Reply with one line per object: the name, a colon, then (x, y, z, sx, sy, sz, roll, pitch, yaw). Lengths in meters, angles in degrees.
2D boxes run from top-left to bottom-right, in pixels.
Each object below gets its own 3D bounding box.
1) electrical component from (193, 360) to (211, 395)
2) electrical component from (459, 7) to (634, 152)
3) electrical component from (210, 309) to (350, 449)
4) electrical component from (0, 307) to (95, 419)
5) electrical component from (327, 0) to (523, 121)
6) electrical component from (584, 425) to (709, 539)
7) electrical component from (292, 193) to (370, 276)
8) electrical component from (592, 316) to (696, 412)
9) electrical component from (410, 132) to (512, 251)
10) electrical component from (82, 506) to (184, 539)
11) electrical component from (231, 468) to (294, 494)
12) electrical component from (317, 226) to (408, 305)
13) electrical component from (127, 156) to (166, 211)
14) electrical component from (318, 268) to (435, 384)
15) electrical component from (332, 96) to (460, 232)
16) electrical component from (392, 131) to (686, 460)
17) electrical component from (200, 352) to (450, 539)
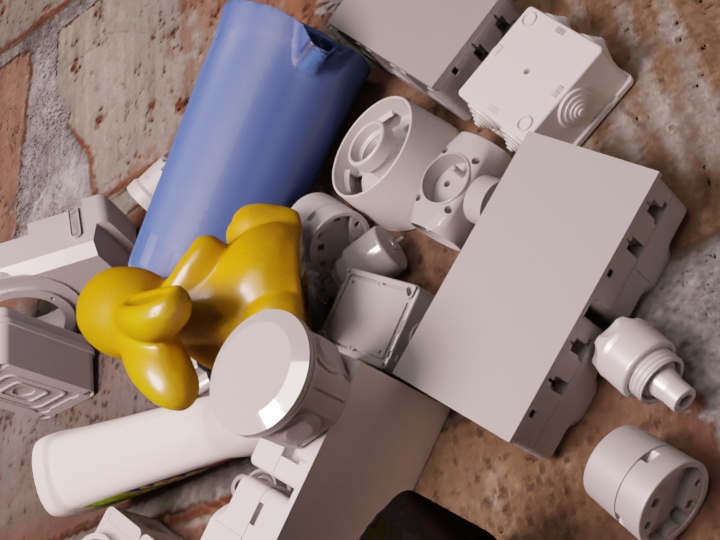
electrical component: (-0.151, 0.083, 0.898, 0.055, 0.048, 0.066, -32, 51, 13)
electrical component: (0.131, -0.132, 0.775, 0.099, 0.048, 0.099, -50, 46, 7)
electrical component: (-0.050, 0.069, 0.668, 0.080, 0.051, 0.080, -19, 57, 32)
electrical component: (-0.306, 0.086, 0.977, 0.078, 0.113, 0.057, -27, 56, 27)
electrical component: (0.057, -0.192, 0.859, 0.089, 0.062, 0.150, -53, 46, 5)
electrical component: (0.162, 0.121, 0.614, 0.055, 0.055, 0.047, -56, 42, 1)
electrical component: (-0.027, -0.030, 0.849, 0.055, 0.055, 0.047, -54, 42, 4)
electrical component: (0.173, 0.059, 0.644, 0.043, 0.043, 0.062, -50, 48, 7)
electrical component: (0.085, -0.052, 0.773, 0.079, 0.044, 0.077, 27, 86, 46)
electrical component: (-0.153, 0.250, 0.800, 0.150, 0.062, 0.089, 21, 82, 44)
electrical component: (-0.066, 0.162, 0.773, 0.043, 0.062, 0.043, -19, 57, 32)
electrical component: (0.000, 0.000, 0.820, 0.078, 0.040, 0.040, -37, 49, 19)
electrical component: (-0.191, -0.080, 1.022, 0.046, 0.040, 0.040, -45, 47, 4)
electrical component: (0.019, 0.042, 0.772, 0.096, 0.061, 0.061, 15, 78, 51)
electrical component: (0.028, -0.084, 0.842, 0.099, 0.064, 0.099, -34, 40, 35)
electrical component: (0.118, 0.016, 0.700, 0.105, 0.060, 0.186, 27, 86, 44)
electrical component: (-0.029, 0.152, 0.718, 0.060, 0.105, 0.186, 19, 81, 44)
